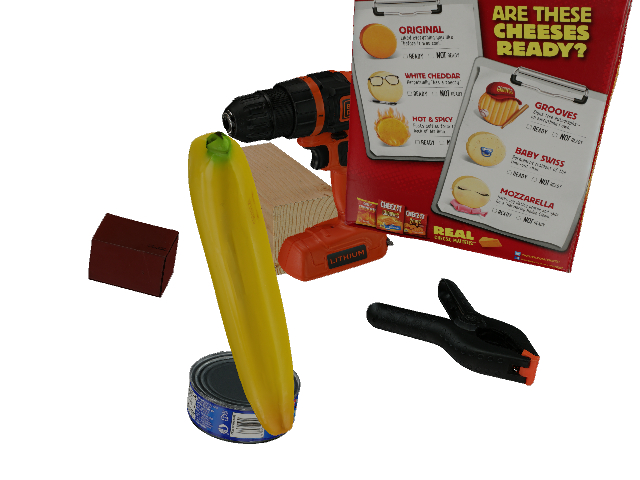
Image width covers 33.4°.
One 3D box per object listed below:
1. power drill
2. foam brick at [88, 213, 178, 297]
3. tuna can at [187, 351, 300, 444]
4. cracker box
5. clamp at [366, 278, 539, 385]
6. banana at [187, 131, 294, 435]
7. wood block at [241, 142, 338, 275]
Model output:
[{"bbox_3d":[-0.001,-0.060,0.962,0.184,0.188,0.057,-15,33,-26],"label":"power drill"},{"bbox_3d":[-0.188,0.015,1.073,0.078,0.051,0.053,15,33,2],"label":"foam brick"},{"bbox_3d":[-0.060,0.120,0.822,0.086,0.034,0.086,7,22,-3],"label":"tuna can"},{"bbox_3d":[0.105,-0.094,0.700,0.164,0.214,0.072,13,40,14],"label":"cracker box"},{"bbox_3d":[0.143,0.085,1.031,0.172,0.039,0.120,26,37,31],"label":"clamp"},{"bbox_3d":[-0.046,0.017,0.597,0.037,0.198,0.069,-9,31,5],"label":"banana"},{"bbox_3d":[-0.058,-0.044,1.319,0.090,0.090,0.206,-11,26,-24],"label":"wood block"}]
